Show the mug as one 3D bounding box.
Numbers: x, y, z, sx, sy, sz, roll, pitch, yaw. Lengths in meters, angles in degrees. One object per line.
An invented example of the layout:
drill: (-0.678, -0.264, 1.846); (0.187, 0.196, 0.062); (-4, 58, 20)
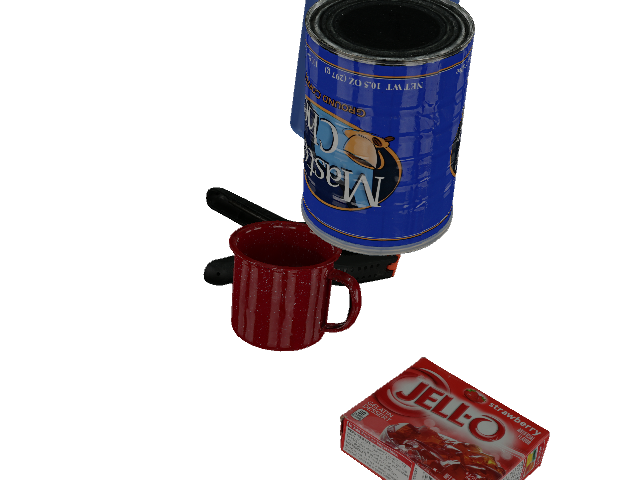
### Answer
mug: (-0.021, 0.042, 0.887); (0.117, 0.081, 0.093); (14, 26, 17)

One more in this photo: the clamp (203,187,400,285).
clamp: (-0.023, 0.012, 1.080); (0.210, 0.036, 0.164); (13, 31, -5)

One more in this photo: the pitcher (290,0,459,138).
pitcher: (0.050, -0.207, 1.000); (0.145, 0.243, 0.149); (11, 17, 2)

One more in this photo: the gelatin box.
gelatin box: (0.066, 0.108, 0.580); (0.089, 0.030, 0.073); (30, 41, 32)

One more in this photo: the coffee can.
coffee can: (0.040, -0.076, 0.680); (0.103, 0.140, 0.103); (1, 37, -1)
